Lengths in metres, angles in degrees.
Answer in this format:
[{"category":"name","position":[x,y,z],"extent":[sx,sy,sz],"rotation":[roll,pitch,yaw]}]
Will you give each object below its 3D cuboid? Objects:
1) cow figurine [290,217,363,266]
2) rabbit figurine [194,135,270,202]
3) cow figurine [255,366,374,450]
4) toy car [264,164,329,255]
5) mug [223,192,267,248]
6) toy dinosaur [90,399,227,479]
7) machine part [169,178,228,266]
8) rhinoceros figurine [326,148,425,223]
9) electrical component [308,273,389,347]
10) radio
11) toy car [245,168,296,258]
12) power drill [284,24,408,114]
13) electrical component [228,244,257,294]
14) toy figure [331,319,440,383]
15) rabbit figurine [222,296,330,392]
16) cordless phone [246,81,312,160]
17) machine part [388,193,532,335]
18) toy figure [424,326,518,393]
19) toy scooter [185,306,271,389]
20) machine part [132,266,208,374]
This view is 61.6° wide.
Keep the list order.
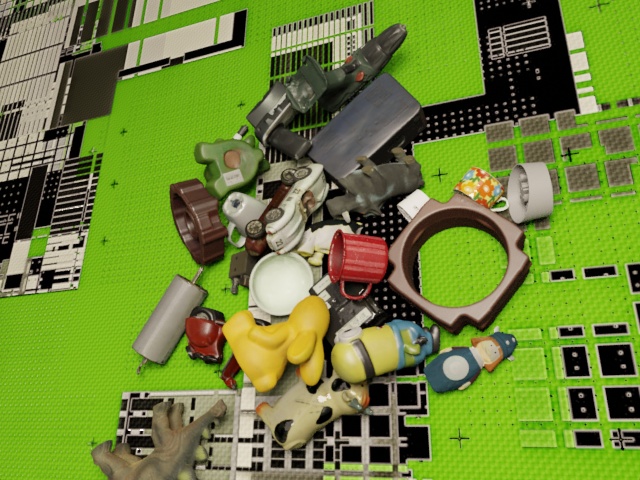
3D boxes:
[{"category":"cow figurine","position":[-0.004,-0.004,1.027],"extent":[0.168,0.068,0.098],"rotation":[4,66,21]},{"category":"rabbit figurine","position":[-0.193,-0.163,1.132],"extent":[0.159,0.170,0.121],"rotation":[-32,101,-20]},{"category":"cow figurine","position":[0.001,0.275,0.904],"extent":[0.195,0.085,0.127],"rotation":[-41,54,0]},{"category":"toy car","position":[-0.041,-0.060,0.994],"extent":[0.056,0.073,0.202],"rotation":[8,49,27]},{"category":"mug","position":[-0.156,-0.043,1.084],"extent":[0.081,0.107,0.109],"rotation":[35,83,31]},{"category":"toy dinosaur","position":[-0.331,0.447,0.963],"extent":[0.471,0.105,0.199],"rotation":[-40,63,9]},{"category":"machine part","position":[-0.249,-0.038,1.092],"extent":[0.056,0.179,0.179],"rotation":[-22,56,-28]},{"category":"rhinoceros figurine","position":[0.100,-0.099,1.001],"extent":[0.190,0.111,0.073],"rotation":[-22,32,-7]},{"category":"electrical component","position":[0.039,0.120,0.966],"extent":[0.115,0.058,0.134],"rotation":[-39,60,1]},{"category":"radio","position":[0.093,-0.209,1.069],"extent":[0.229,0.073,0.131],"rotation":[-43,61,3]},{"category":"toy car","position":[-0.082,-0.052,1.046],"extent":[0.053,0.089,0.202],"rotation":[22,60,18]},{"category":"power drill","position":[0.041,-0.325,1.031],"extent":[0.086,0.207,0.232],"rotation":[53,136,-1]},{"category":"electrical component","position":[-0.144,0.055,1.078],"extent":[0.078,0.045,0.102],"rotation":[-26,55,43]},{"category":"toy figure","position":[0.107,0.177,0.868],"extent":[0.180,0.082,0.089],"rotation":[-3,48,-14]},{"category":"rabbit figurine","position":[-0.055,0.161,0.894],"extent":[0.173,0.121,0.163],"rotation":[-34,37,-7]},{"category":"cordless phone","position":[-0.056,-0.243,1.107],"extent":[0.146,0.088,0.184],"rotation":[-50,43,-2]},{"category":"machine part","position":[0.230,0.040,0.904],"extent":[0.202,0.087,0.201],"rotation":[36,85,31]},{"category":"toy figure","position":[0.243,0.192,0.855],"extent":[0.154,0.058,0.064],"rotation":[-29,100,8]},{"category":"toy scooter","position":[-0.186,0.203,1.018],"extent":[0.184,0.075,0.135],"rotation":[9,75,20]},{"category":"machine part","position":[-0.301,0.158,1.080],"extent":[0.079,0.079,0.243],"rotation":[26,82,29]}]
